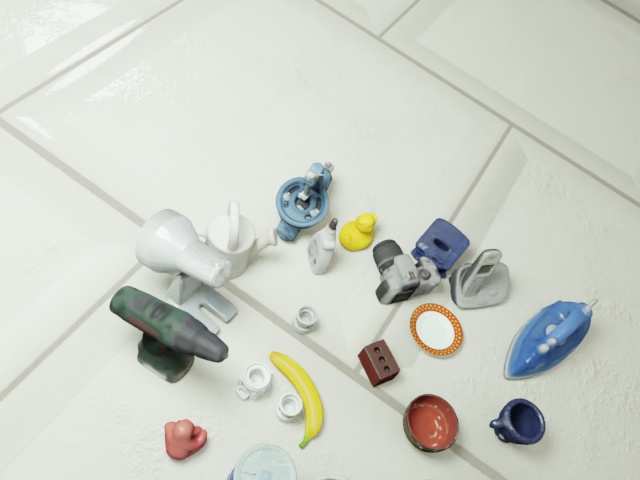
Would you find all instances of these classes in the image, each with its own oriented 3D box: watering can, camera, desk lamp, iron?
[{"bbox_3d":[-0.177,-0.008,1.187,0.173,0.194,0.101,-15,64,-24],"label":"watering can"},{"bbox_3d":[0.189,0.061,1.313,0.143,0.100,0.136,-11,62,-23],"label":"camera"},{"bbox_3d":[-0.249,0.063,1.107,0.203,0.213,0.118,37,56,8],"label":"desk lamp"},{"bbox_3d":[0.527,0.220,1.293,0.259,0.141,0.118,-31,72,-31],"label":"iron"}]

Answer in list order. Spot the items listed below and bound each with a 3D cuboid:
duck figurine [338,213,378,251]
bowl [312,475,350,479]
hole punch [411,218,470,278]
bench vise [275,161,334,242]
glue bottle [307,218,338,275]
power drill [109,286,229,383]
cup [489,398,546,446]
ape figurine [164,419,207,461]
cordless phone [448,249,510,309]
[{"bbox_3d":[0.095,-0.027,1.349,0.105,0.086,0.077,-33,73,-31],"label":"duck figurine"},{"bbox_3d":[0.014,0.503,0.996,0.168,0.074,0.167,8,57,-12],"label":"bowl"},{"bbox_3d":[0.290,0.019,1.377,0.108,0.091,0.101,39,56,9],"label":"hole punch"},{"bbox_3d":[-0.029,-0.124,1.290,0.121,0.219,0.207,16,55,-7],"label":"bench vise"},{"bbox_3d":[0.011,0.004,1.250,0.037,0.173,0.078,-4,60,-19],"label":"glue bottle"},{"bbox_3d":[-0.270,0.179,1.031,0.229,0.208,0.076,31,55,4],"label":"power drill"},{"bbox_3d":[0.387,0.383,1.175,0.118,0.095,0.091,0,59,-17],"label":"cup"},{"bbox_3d":[-0.240,0.343,1.007,0.077,0.092,0.076,34,55,6],"label":"ape figurine"},{"bbox_3d":[0.389,0.079,1.313,0.148,0.185,0.094,-7,61,-21],"label":"cordless phone"}]
